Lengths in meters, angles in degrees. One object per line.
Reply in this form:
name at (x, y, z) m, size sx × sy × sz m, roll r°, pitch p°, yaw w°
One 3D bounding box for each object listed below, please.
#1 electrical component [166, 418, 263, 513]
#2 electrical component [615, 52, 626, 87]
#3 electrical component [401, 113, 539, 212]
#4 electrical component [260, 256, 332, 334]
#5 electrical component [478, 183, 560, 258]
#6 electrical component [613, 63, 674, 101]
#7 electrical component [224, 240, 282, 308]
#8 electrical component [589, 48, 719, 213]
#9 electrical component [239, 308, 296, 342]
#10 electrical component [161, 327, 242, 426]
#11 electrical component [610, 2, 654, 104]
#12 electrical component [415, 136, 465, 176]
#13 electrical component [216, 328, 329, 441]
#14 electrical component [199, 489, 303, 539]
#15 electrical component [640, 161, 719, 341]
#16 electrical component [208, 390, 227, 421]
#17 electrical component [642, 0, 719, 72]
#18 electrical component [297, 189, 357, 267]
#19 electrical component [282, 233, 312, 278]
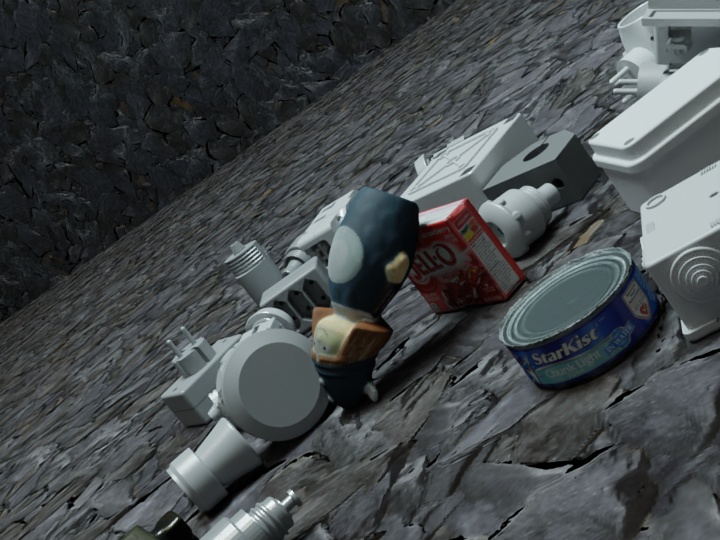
electrical component at (-0.104, 0.140, 0.771) m, size 0.055 × 0.045 × 0.045 m, roll -41°, pitch 14°, yaw -14°
electrical component at (0.258, -0.186, 0.943) m, size 0.079 × 0.043 × 0.077 m, roll -32°, pitch 15°, yaw 23°
electrical component at (0.097, -0.075, 0.951) m, size 0.109 × 0.056 × 0.108 m, roll -23°, pitch 20°, yaw 46°
electrical component at (-0.054, 0.022, 1.031) m, size 0.066 × 0.047 × 0.076 m, roll -35°, pitch 14°, yaw 9°
electrical component at (0.123, -0.042, 0.807) m, size 0.062 × 0.048 × 0.048 m, roll -35°, pitch 12°, yaw -23°
electrical component at (0.232, -0.138, 0.808) m, size 0.079 × 0.044 × 0.077 m, roll 4°, pitch 33°, yaw 24°
electrical component at (-0.112, 0.003, 1.170) m, size 0.043 × 0.081 × 0.043 m, roll -35°, pitch 14°, yaw 10°
electrical component at (0.216, -0.091, 0.702) m, size 0.113 × 0.057 × 0.078 m, roll -37°, pitch 13°, yaw -1°
electrical component at (-0.085, 0.067, 0.967) m, size 0.066 × 0.048 × 0.055 m, roll -29°, pitch 23°, yaw 31°
electrical component at (-0.147, 0.087, 0.987) m, size 0.083 × 0.075 × 0.047 m, roll -46°, pitch 16°, yaw -32°
electrical component at (0.233, -0.165, 0.863) m, size 0.079 × 0.077 × 0.043 m, roll -41°, pitch 14°, yaw -12°
electrical component at (0.089, -0.103, 1.094) m, size 0.055 × 0.048 × 0.066 m, roll -26°, pitch 16°, yaw 14°
electrical component at (-0.066, 0.084, 0.788) m, size 0.080 × 0.080 × 0.051 m, roll -42°, pitch 8°, yaw -19°
electrical component at (-0.066, 0.158, 0.622) m, size 0.078 × 0.040 × 0.040 m, roll -41°, pitch 14°, yaw -17°
electrical component at (0.192, -0.021, 0.548) m, size 0.100 × 0.048 × 0.099 m, roll -31°, pitch 15°, yaw 24°
electrical component at (-0.090, 0.096, 0.886) m, size 0.081 × 0.043 × 0.043 m, roll -38°, pitch 13°, yaw -5°
electrical component at (0.268, -0.175, 0.746) m, size 0.121 × 0.063 × 0.078 m, roll 7°, pitch 38°, yaw 29°
electrical component at (-0.018, -0.041, 1.142) m, size 0.056 × 0.050 × 0.089 m, roll -29°, pitch 16°, yaw 31°
electrical component at (-0.062, -0.009, 1.166) m, size 0.043 × 0.043 × 0.062 m, roll -24°, pitch 20°, yaw 44°
